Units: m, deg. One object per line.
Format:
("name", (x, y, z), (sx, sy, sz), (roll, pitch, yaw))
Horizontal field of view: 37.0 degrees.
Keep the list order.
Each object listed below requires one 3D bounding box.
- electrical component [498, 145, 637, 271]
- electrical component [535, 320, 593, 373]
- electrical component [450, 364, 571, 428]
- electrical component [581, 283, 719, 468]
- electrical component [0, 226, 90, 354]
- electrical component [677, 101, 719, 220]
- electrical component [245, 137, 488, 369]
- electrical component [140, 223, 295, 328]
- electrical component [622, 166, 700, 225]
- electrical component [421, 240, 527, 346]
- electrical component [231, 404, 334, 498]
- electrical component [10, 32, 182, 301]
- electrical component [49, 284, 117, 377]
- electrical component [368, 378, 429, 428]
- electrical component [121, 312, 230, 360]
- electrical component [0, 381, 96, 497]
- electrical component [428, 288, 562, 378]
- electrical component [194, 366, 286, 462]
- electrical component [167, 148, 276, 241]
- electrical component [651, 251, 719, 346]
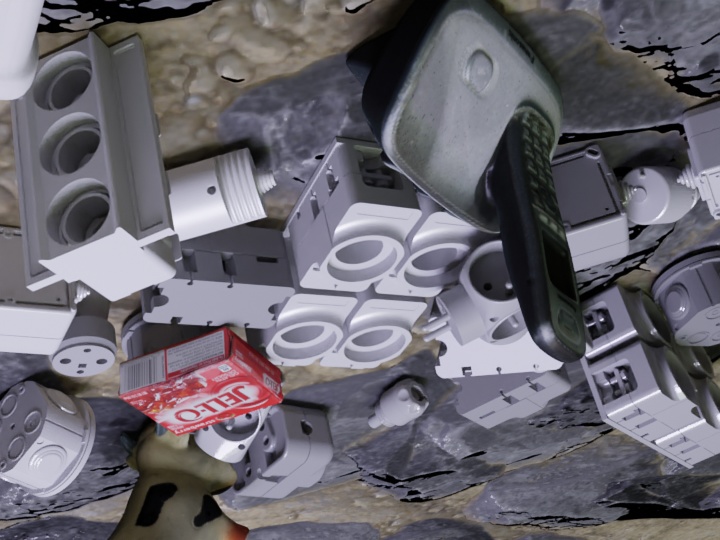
("electrical component", (0.141, -0.036, 0.731), (0.096, 0.061, 0.061), (-17, 147, 6))
("electrical component", (0.137, 0.041, 0.853), (0.059, 0.053, 0.095), (-27, 145, 20))
("electrical component", (0.131, 0.095, 0.936), (0.089, 0.050, 0.056), (-30, 143, 23))
("electrical component", (0.259, 0.093, 0.930), (0.060, 0.105, 0.186), (-31, 143, 24))
("electrical component", (-0.220, 0.015, 0.673), (0.096, 0.061, 0.061), (7, 142, -29))
("electrical component", (0.257, -0.081, 0.714), (0.096, 0.061, 0.061), (-17, 148, 19))
("electrical component", (0.000, 0.000, 0.735), (0.105, 0.060, 0.186), (5, 143, -27))
("electrical component", (-0.095, 0.000, 0.702), (0.089, 0.055, 0.050), (5, 143, -27))
("electrical component", (0.215, -0.053, 0.756), (0.078, 0.040, 0.040), (-5, 150, -45))
("electrical component", (0.076, 0.024, 0.698), (0.079, 0.044, 0.077), (-27, 156, -5))
("electrical component", (-0.069, 0.163, 0.960), (0.059, 0.053, 0.095), (14, 138, -36))
("electrical component", (-0.133, -0.051, 0.552), (0.079, 0.121, 0.063), (-21, 151, 11))
("electrical component", (-0.188, 0.038, 0.726), (0.045, 0.055, 0.045), (-10, 147, -6))
("electrical component", (0.031, 0.123, 0.955), (0.035, 0.035, 0.061), (17, 138, -38))
("electrical component", (-0.133, 0.063, 0.788), (0.080, 0.051, 0.080), (-10, 147, -6))
("electrical component", (-0.245, 0.128, 0.819), (0.080, 0.080, 0.051), (-29, 139, 21))
("electrical component", (0.099, 0.040, 0.777), (0.089, 0.055, 0.050), (-6, 113, 14))
("electrical component", (-0.111, 0.100, 0.849), (0.079, 0.044, 0.077), (28, 105, -2))
("electrical component", (-0.091, -0.045, 0.649), (0.081, 0.043, 0.043), (-16, 147, 2))
("electrical component", (0.286, 0.024, 0.886), (0.080, 0.051, 0.080), (-10, 147, -6))
